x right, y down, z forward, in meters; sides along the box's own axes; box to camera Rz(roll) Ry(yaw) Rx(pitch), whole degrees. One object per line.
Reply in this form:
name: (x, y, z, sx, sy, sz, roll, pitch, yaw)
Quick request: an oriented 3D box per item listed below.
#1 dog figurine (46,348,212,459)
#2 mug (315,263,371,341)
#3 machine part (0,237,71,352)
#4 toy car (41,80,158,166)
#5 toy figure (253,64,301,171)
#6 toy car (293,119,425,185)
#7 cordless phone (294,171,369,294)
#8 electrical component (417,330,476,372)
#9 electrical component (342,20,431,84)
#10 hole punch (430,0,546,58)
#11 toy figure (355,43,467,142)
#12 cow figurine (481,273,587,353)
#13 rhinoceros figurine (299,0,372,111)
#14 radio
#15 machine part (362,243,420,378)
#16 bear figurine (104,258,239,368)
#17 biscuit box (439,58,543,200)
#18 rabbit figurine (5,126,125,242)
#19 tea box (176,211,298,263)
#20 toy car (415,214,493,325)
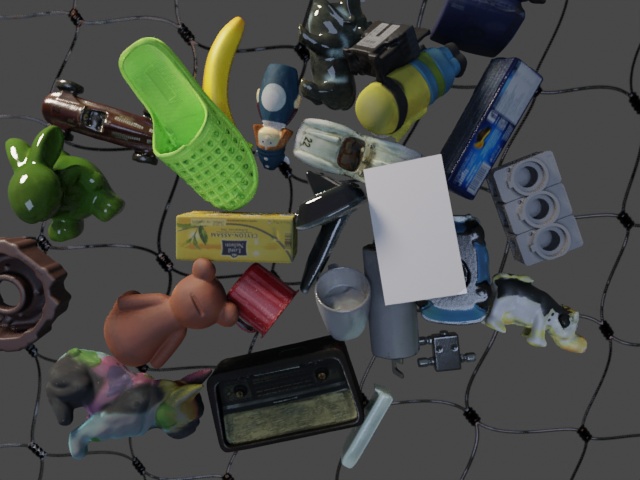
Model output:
dog figurine: (-0.284, 0.232, 0.837, 0.219, 0.108, 0.191, -21, 93, -1)
mug: (0.031, 0.096, 0.816, 0.081, 0.110, 0.107, -17, 137, -11)
machine part: (-0.487, 0.083, 0.846, 0.179, 0.056, 0.179, 0, 98, 1)
toy car: (-0.321, -0.175, 0.812, 0.202, 0.053, 0.089, 18, 94, 0)
toy figure: (-0.069, -0.181, 0.804, 0.064, 0.058, 0.154, 17, 101, 38)
toy car: (0.059, -0.124, 0.806, 0.202, 0.056, 0.073, 18, 97, 0)
cordless phone: (-0.001, -0.002, 0.778, 0.089, 0.146, 0.184, 23, 99, 7)
electrical component: (0.201, 0.175, 0.857, 0.094, 0.021, 0.063, -5, 96, 2)
electrical component: (0.099, -0.269, 0.735, 0.119, 0.075, 0.047, -41, 134, -11)
hole punch: (0.221, -0.315, 0.754, 0.142, 0.116, 0.092, 19, 105, -1)
toy figure: (0.128, -0.220, 0.769, 0.180, 0.089, 0.082, -36, 62, -6)
cow figurine: (0.335, 0.111, 0.826, 0.167, 0.068, 0.098, 18, 92, -2)
rhinoceros figurine: (0.024, -0.285, 0.779, 0.112, 0.073, 0.190, 6, 97, 2)
radio: (-0.054, 0.237, 0.844, 0.230, 0.073, 0.131, -13, 97, 2)
machine part: (0.109, 0.090, 0.822, 0.079, 0.079, 0.243, -6, 98, 2)
bear figurine: (-0.218, 0.104, 0.802, 0.196, 0.132, 0.120, -31, 99, 4)
biscuit box: (0.239, -0.161, 0.787, 0.059, 0.063, 0.202, 26, 97, -24)
rabbit figurine: (-0.374, -0.079, 0.765, 0.121, 0.170, 0.159, -16, 97, 3)
tea box: (-0.120, -0.006, 0.804, 0.170, 0.098, 0.068, 1, 97, 3)
toy car: (0.195, 0.045, 0.799, 0.109, 0.103, 0.161, -2, 81, 11)
